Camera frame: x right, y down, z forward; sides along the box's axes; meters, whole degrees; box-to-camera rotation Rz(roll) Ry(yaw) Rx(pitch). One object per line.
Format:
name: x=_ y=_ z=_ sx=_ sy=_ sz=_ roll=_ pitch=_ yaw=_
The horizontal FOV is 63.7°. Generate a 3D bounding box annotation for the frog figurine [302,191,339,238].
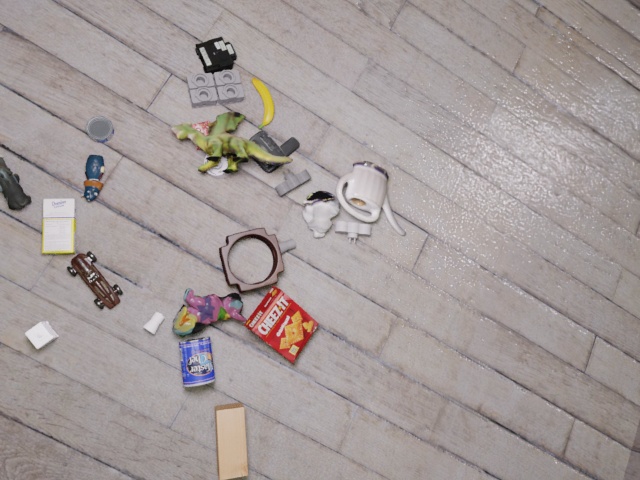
frog figurine: x=0.006 y=-0.095 z=1.879 sx=0.138 sy=0.156 sz=0.125 roll=-16 pitch=31 yaw=-9

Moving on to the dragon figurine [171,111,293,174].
dragon figurine: x=-0.303 y=-0.352 z=1.771 sx=0.410 sy=0.248 sz=0.120 roll=-1 pitch=-26 yaw=-7

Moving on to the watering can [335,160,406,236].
watering can: x=0.206 y=-0.164 z=1.942 sx=0.345 sy=0.228 sz=0.103 roll=25 pitch=-21 yaw=-28
